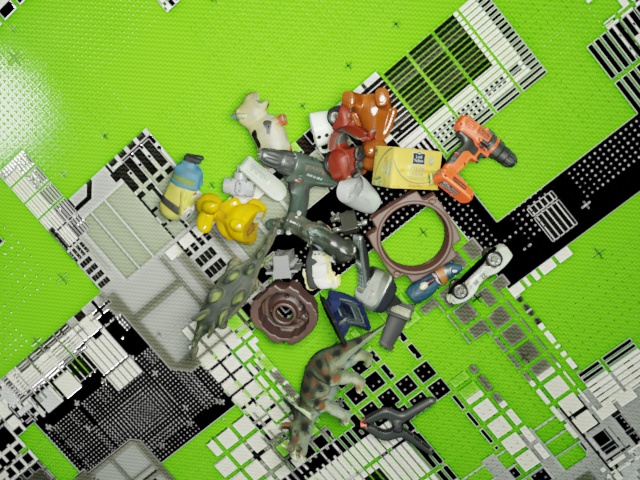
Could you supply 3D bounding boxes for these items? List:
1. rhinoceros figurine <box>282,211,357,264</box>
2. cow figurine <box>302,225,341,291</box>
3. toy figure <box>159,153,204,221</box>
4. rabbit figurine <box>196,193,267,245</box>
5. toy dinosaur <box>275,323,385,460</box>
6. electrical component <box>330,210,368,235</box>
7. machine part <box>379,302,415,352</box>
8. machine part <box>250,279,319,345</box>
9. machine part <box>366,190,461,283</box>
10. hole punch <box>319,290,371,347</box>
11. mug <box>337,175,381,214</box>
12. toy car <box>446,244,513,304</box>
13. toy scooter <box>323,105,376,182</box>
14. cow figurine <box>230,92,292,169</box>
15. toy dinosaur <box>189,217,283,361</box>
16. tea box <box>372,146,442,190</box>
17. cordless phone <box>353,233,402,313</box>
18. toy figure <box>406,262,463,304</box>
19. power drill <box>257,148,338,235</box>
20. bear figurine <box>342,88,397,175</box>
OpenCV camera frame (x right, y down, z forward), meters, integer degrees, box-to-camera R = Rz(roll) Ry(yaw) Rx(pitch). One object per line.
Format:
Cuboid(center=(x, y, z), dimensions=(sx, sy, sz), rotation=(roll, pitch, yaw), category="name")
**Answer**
Cuboid(center=(-0.003, -0.004, 1.297), dimensions=(0.190, 0.112, 0.073), rotation=(30, 97, -3), category="rhinoceros figurine")
Cuboid(center=(-0.002, 0.047, 1.392), dimensions=(0.098, 0.068, 0.167), rotation=(-6, 97, 12), category="cow figurine")
Cuboid(center=(-0.353, -0.135, 1.383), dimensions=(0.089, 0.082, 0.180), rotation=(24, 107, 18), category="toy figure")
Cuboid(center=(-0.248, -0.060, 1.364), dimensions=(0.173, 0.162, 0.121), rotation=(31, 113, 17), category="rabbit figurine")
Cuboid(center=(0.016, 0.370, 1.419), dimensions=(0.192, 0.131, 0.404), rotation=(21, 94, 0), category="toy dinosaur")
Cuboid(center=(0.075, -0.047, 1.377), dimensions=(0.094, 0.021, 0.063), rotation=(-14, 57, 12), category="electrical component")
Cuboid(center=(0.196, 0.224, 1.417), dimensions=(0.084, 0.039, 0.138), rotation=(17, 98, -7), category="machine part")
Cuboid(center=(-0.090, 0.187, 1.408), dimensions=(0.179, 0.056, 0.179), rotation=(4, 112, 10), category="machine part")
Cuboid(center=(0.235, -0.011, 1.353), dimensions=(0.201, 0.087, 0.201), rotation=(-32, 97, 8), category="machine part")
Cuboid(center=(0.063, 0.189, 1.373), dimensions=(0.092, 0.116, 0.142), rotation=(-30, 128, -6), category="hole punch")
Cuboid(center=(0.096, -0.112, 1.345), dimensions=(0.107, 0.110, 0.081), rotation=(32, 92, -45), category="mug")
Cuboid(center=(0.399, 0.088, 1.360), dimensions=(0.056, 0.073, 0.201), rotation=(44, 99, -2), category="toy car")
Cuboid(center=(0.073, -0.217, 1.251), dimensions=(0.135, 0.075, 0.183), rotation=(21, 121, 39), category="toy scooter")
Cuboid(center=(-0.142, -0.273, 1.345), dimensions=(0.127, 0.085, 0.194), rotation=(-17, 101, 5), category="cow figurine")
Cuboid(center=(-0.217, 0.123, 1.353), dimensions=(0.105, 0.198, 0.471), rotation=(31, 102, -4), category="toy dinosaur")
Cuboid(center=(0.211, -0.172, 1.292), dimensions=(0.169, 0.068, 0.098), rotation=(-4, 103, -37), category="tea box")
Cuboid(center=(0.130, 0.076, 1.339), dimensions=(0.089, 0.147, 0.184), rotation=(-16, 105, -14), category="cordless phone")
Cuboid(center=(0.293, 0.103, 1.376), dimensions=(0.154, 0.064, 0.057), rotation=(-37, 99, 7), category="toy figure")
Cuboid(center=(-0.074, -0.119, 1.324), dimensions=(0.232, 0.086, 0.207), rotation=(1, 111, -35), category="power drill")
Cuboid(center=(0.122, -0.257, 1.306), dimensions=(0.120, 0.132, 0.195), rotation=(3, 94, 20), category="bear figurine")
